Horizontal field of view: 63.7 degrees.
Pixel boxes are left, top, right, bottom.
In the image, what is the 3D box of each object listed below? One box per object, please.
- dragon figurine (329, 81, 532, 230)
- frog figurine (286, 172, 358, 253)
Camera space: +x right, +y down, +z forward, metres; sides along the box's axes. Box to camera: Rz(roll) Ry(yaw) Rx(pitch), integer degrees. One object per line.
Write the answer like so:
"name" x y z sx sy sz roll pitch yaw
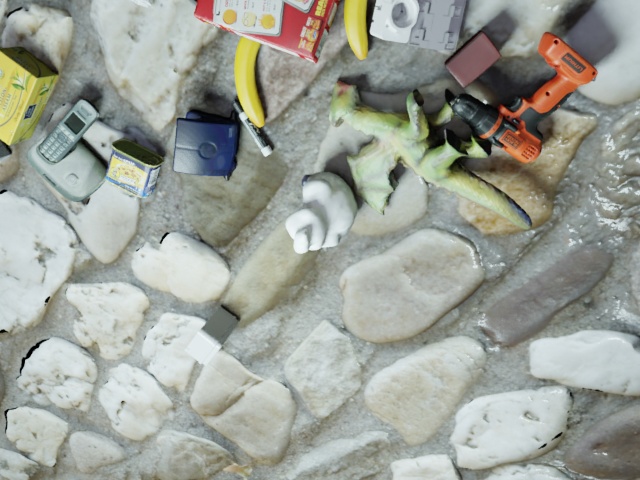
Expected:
"dragon figurine" 0.167 -0.130 0.927 0.239 0.124 0.408 -31 101 40
"frog figurine" 0.003 -0.047 0.943 0.122 0.162 0.135 2 114 11
